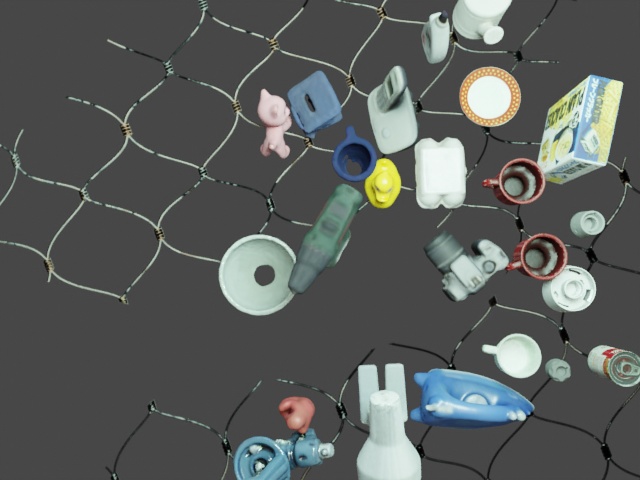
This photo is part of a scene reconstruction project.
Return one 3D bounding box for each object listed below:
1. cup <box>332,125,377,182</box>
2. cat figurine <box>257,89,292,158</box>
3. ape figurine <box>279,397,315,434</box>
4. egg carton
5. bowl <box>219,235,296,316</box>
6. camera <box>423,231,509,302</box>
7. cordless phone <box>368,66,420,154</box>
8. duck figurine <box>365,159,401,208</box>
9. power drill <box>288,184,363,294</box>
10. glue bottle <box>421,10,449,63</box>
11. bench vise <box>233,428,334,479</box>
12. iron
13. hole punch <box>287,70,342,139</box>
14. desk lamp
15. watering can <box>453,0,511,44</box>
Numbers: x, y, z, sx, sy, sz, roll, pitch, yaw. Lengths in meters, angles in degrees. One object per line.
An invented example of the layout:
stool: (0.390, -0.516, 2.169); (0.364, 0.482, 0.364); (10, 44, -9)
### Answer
cup: (0.069, -0.174, 1.200); (0.091, 0.095, 0.118); (-10, 86, 2)
cat figurine: (-0.098, -0.245, 1.200); (0.067, 0.118, 0.128); (2, 86, 3)
ape figurine: (-0.048, 0.363, 1.173); (0.076, 0.092, 0.078); (-22, 86, 1)
egg carton: (0.253, -0.140, 1.204); (0.107, 0.069, 0.150); (-3, 86, 2)
bowl: (-0.123, 0.073, 1.203); (0.167, 0.075, 0.167); (0, 86, 2)
camera: (0.292, 0.038, 1.176); (0.143, 0.101, 0.137); (-40, 86, -1)
cordless phone: (0.154, -0.262, 1.158); (0.094, 0.185, 0.147); (-16, 86, 1)
duck figurine: (0.133, -0.122, 1.199); (0.077, 0.086, 0.105); (4, 87, 3)
power drill: (0.010, 0.004, 1.135); (0.075, 0.208, 0.230); (27, 88, 4)
glue bottle: (0.240, -0.427, 1.170); (0.037, 0.173, 0.078); (-18, 86, 1)
bench vise: (-0.084, 0.427, 1.107); (0.207, 0.220, 0.121); (-32, 86, 0)
iron: (0.315, 0.332, 1.137); (0.258, 0.141, 0.119); (5, 87, 3)
hole punch: (-0.012, -0.285, 1.212); (0.101, 0.091, 0.109); (-27, 86, 0)
desk lamp: (0.124, 0.358, 1.107); (0.118, 0.213, 0.203); (-5, 86, 2)
watering can: (0.340, -0.487, 1.160); (0.101, 0.194, 0.173); (-28, 86, 0)
